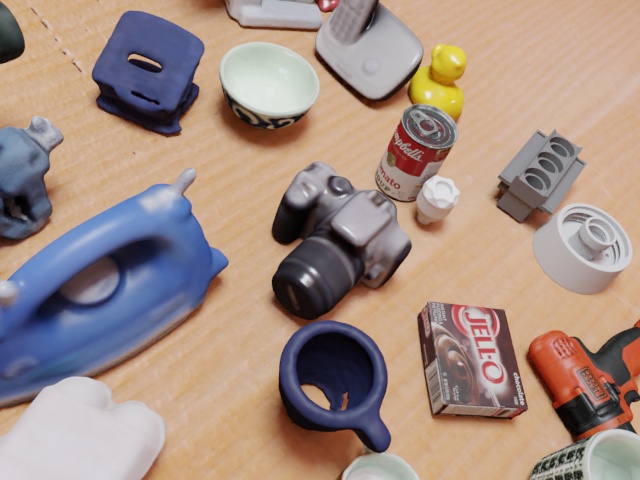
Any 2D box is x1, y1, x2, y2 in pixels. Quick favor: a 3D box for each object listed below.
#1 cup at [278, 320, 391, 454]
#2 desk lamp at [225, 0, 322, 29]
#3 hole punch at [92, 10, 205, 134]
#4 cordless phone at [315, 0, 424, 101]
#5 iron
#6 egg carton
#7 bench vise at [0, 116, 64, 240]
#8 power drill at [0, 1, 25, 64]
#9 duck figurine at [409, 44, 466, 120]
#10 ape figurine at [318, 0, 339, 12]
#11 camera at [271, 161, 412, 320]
[{"bbox_3d":[0.011,0.139,0.494,0.092,0.095,0.117,-28,68,-30],"label":"cup"},{"bbox_3d":[-0.081,-0.402,0.755,0.204,0.213,0.118,-4,58,-19],"label":"desk lamp"},{"bbox_3d":[-0.194,-0.192,0.657,0.108,0.091,0.101,22,54,-1],"label":"hole punch"},{"bbox_3d":[0.078,-0.290,0.745,0.094,0.185,0.147,-35,72,-32],"label":"cordless phone"},{"bbox_3d":[-0.197,0.036,0.472,0.118,0.141,0.259,43,56,14],"label":"iron"},{"bbox_3d":[-0.192,0.178,0.423,0.107,0.069,0.150,27,54,2],"label":"egg carton"},{"bbox_3d":[-0.314,-0.062,0.454,0.121,0.219,0.207,24,54,1],"label":"bench vise"},{"bbox_3d":[-0.358,-0.110,0.481,0.075,0.208,0.230,42,56,13],"label":"power drill"},{"bbox_3d":[0.172,-0.223,0.789,0.078,0.086,0.104,-2,58,-18],"label":"duck figurine"},{"bbox_3d":[0.033,-0.401,0.864,0.078,0.092,0.076,15,54,-6],"label":"ape figurine"},{"bbox_3d":[0.005,0.002,0.580,0.143,0.101,0.137,39,55,11],"label":"camera"}]
